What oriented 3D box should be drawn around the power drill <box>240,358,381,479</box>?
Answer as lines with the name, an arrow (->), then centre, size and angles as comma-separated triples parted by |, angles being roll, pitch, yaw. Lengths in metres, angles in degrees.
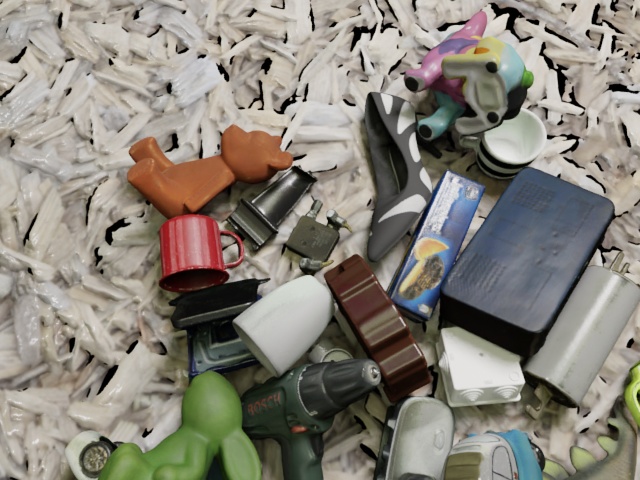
power drill -> -0.004, 0.245, 0.606 | 0.232, 0.086, 0.207 | -19, 89, 40

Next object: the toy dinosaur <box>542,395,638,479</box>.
toy dinosaur -> 0.269, 0.383, 0.588 | 0.199, 0.105, 0.471 | 20, 66, 17

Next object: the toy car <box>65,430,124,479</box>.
toy car -> -0.229, 0.312, 0.649 | 0.056, 0.073, 0.202 | -43, 75, -13

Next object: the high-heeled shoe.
high-heeled shoe -> 0.083, -0.098, 0.741 | 0.145, 0.086, 0.249 | 36, 59, -7

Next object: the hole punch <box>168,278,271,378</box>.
hole punch -> -0.123, 0.109, 0.696 | 0.142, 0.116, 0.092 | -16, 107, -1

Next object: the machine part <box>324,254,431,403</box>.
machine part -> 0.066, 0.105, 0.645 | 0.056, 0.179, 0.179 | -29, 74, -3

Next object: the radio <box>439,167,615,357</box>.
radio -> 0.261, 0.023, 0.676 | 0.131, 0.073, 0.229 | 28, 67, 28

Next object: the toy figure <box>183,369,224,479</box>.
toy figure -> -0.141, 0.223, 0.682 | 0.064, 0.058, 0.154 | 7, 67, -37

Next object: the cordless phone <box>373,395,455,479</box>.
cordless phone -> 0.107, 0.245, 0.593 | 0.089, 0.184, 0.146 | 12, 74, 11

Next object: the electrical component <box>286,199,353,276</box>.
electrical component -> -0.003, -0.001, 0.747 | 0.078, 0.045, 0.102 | 33, 78, 11

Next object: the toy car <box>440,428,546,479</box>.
toy car -> 0.176, 0.263, 0.559 | 0.109, 0.102, 0.162 | -22, 37, 39

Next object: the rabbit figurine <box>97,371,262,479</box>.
rabbit figurine -> -0.137, 0.232, 0.589 | 0.159, 0.121, 0.170 | 30, 65, 4

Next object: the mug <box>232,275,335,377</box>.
mug -> -0.031, 0.100, 0.625 | 0.107, 0.109, 0.081 | -39, 51, -17

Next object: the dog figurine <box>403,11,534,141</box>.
dog figurine -> 0.218, -0.242, 0.742 | 0.192, 0.108, 0.219 | 0, 39, 44

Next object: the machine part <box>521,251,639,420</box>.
machine part -> 0.328, 0.120, 0.675 | 0.079, 0.079, 0.243 | 33, 77, 12

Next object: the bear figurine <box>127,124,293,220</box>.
bear figurine -> -0.147, -0.109, 0.741 | 0.196, 0.131, 0.120 | -30, 36, 6

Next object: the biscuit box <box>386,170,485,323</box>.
biscuit box -> 0.153, 0.008, 0.724 | 0.063, 0.059, 0.202 | 25, 76, 3

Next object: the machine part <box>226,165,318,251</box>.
machine part -> -0.065, -0.054, 0.772 | 0.139, 0.039, 0.084 | -42, 70, -8
